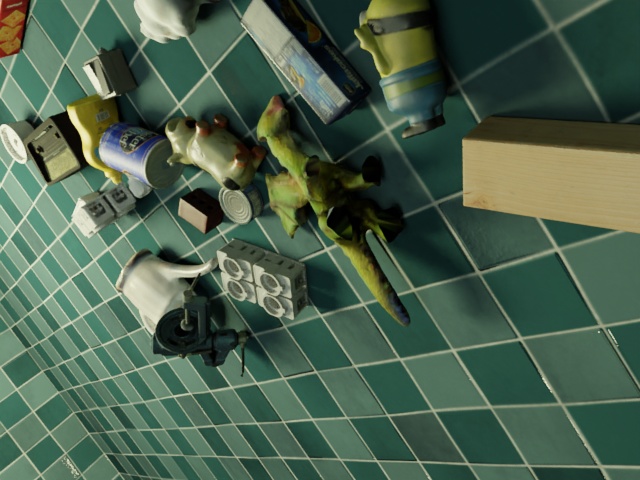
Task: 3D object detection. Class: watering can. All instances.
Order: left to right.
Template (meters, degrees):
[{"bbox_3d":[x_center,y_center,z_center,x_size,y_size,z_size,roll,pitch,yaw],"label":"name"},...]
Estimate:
[{"bbox_3d":[-0.372,0.104,1.247,0.225,0.106,0.341,39,124,7],"label":"watering can"}]

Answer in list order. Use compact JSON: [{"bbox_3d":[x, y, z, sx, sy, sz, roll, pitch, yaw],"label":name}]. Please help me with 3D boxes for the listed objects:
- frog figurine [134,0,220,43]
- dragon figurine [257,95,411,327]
[{"bbox_3d":[-0.252,-0.376,0.807,0.157,0.126,0.136,-28,118,35],"label":"frog figurine"},{"bbox_3d":[0.003,-0.043,0.858,0.243,0.123,0.405,6,121,57],"label":"dragon figurine"}]
